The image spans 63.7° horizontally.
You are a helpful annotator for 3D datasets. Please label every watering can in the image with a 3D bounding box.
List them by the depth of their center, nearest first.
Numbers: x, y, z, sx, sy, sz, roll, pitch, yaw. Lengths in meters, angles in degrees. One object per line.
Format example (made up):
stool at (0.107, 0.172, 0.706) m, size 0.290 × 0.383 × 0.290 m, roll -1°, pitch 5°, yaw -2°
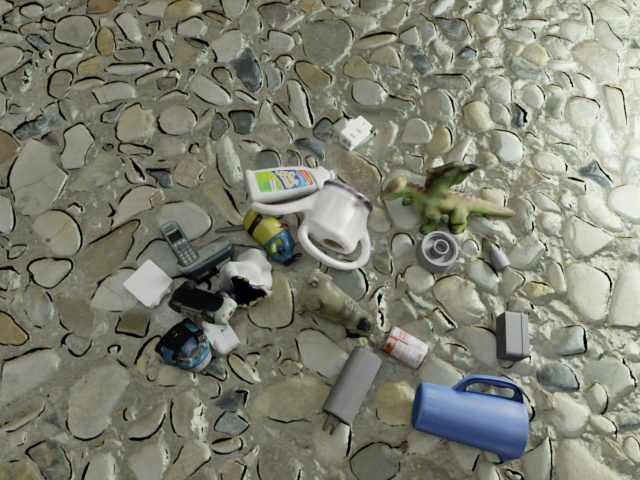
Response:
watering can at (0.004, -0.068, 1.351) m, size 0.345 × 0.103 × 0.228 m, roll 34°, pitch 64°, yaw -14°

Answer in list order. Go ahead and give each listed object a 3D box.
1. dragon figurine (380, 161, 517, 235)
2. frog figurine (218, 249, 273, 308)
dragon figurine at (0.355, -0.121, 1.362) m, size 0.410 × 0.238 × 0.125 m, roll -4°, pitch 63°, yaw -4°
frog figurine at (-0.187, 0.089, 1.308) m, size 0.137 × 0.120 × 0.163 m, roll 12°, pitch 30°, yaw -16°
